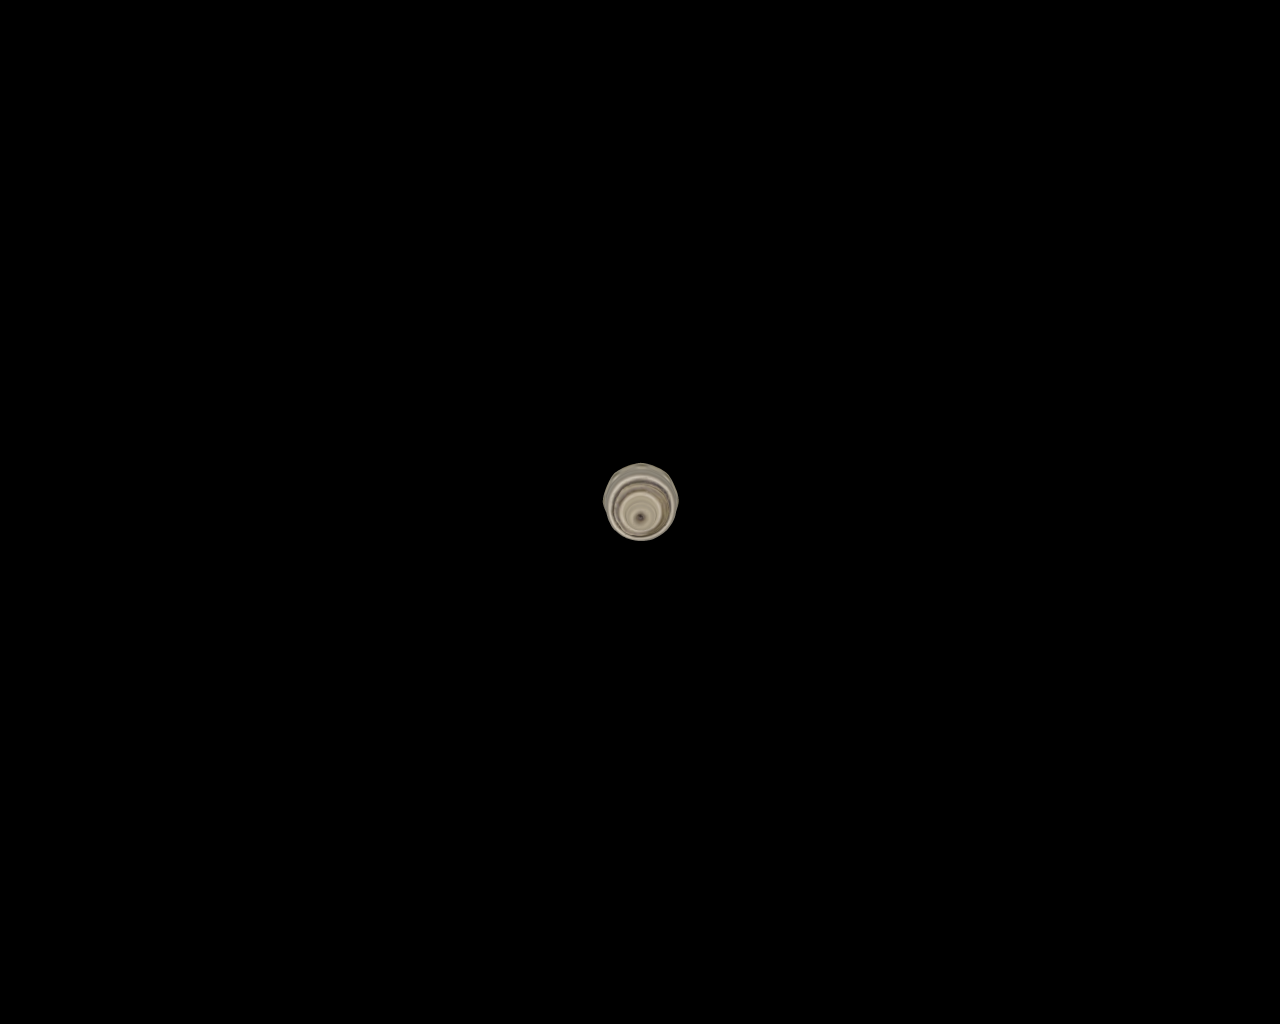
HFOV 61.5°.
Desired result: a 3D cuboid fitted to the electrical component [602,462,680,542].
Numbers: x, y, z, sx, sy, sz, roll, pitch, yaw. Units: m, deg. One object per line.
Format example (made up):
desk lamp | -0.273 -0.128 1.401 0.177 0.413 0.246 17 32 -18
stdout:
electrical component | 0.001 -0.003 0.650 0.048 0.048 0.062 0 12 0
